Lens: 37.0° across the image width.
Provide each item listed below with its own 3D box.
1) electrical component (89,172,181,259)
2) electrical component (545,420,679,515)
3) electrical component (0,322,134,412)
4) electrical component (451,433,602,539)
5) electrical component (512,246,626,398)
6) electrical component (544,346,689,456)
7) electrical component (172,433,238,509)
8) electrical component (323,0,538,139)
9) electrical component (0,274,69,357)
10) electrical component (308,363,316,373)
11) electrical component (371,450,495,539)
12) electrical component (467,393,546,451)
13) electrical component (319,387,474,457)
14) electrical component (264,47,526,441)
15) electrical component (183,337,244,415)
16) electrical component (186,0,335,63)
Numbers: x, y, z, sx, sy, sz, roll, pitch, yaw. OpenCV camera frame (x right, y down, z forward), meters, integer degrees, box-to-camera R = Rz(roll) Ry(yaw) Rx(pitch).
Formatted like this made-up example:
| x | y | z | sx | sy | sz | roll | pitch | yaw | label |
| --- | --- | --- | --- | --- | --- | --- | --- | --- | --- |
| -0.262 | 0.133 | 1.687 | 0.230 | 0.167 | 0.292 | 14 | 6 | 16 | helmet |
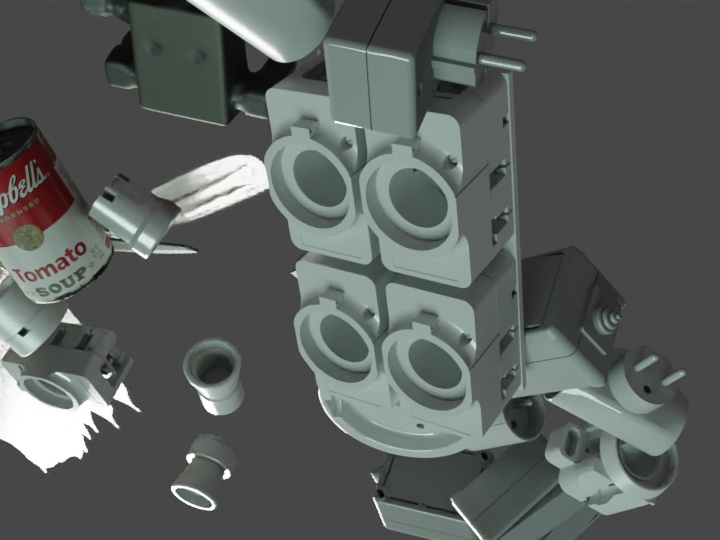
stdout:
| x | y | z | sx | sy | sz | roll | pitch | yaw | label |
| --- | --- | --- | --- | --- | --- | --- | --- | --- | --- |
| -0.145 | -0.036 | 0.690 | 0.046 | 0.040 | 0.040 | 35 | 146 | -8 | electrical component |
| 0.171 | 0.125 | 0.709 | 0.078 | 0.058 | 0.057 | 31 | 149 | -12 | electrical component |
| -0.247 | 0.081 | 0.900 | 0.089 | 0.055 | 0.050 | 7 | 144 | 23 | electrical component |
| 0.126 | 0.163 | 0.760 | 0.061 | 0.096 | 0.061 | 50 | 178 | -35 | electrical component |
| 0.102 | 0.029 | 0.610 | 0.096 | 0.061 | 0.061 | -16 | 130 | 44 | electrical component |
| 0.163 | 0.070 | 0.646 | 0.077 | 0.044 | 0.079 | 28 | 147 | -7 | electrical component |
| -0.140 | 0.183 | 0.980 | 0.045 | 0.055 | 0.045 | 16 | 146 | 11 | electrical component |
| 0.035 | -0.099 | 0.451 | 0.076 | 0.083 | 0.047 | 14 | 146 | 14 | electrical component |
| -0.266 | 0.032 | 0.847 | 0.047 | 0.055 | 0.055 | 44 | 142 | -23 | electrical component |
| -0.020 | 0.061 | 0.754 | 0.035 | 0.035 | 0.061 | 9 | 147 | 21 | electrical component |
| 0.055 | 0.173 | 0.842 | 0.096 | 0.061 | 0.061 | 9 | 144 | 21 | electrical component |
| 0.083 | 0.102 | 0.740 | 0.043 | 0.043 | 0.081 | 40 | 144 | -23 | electrical component |
| 0.033 | 0.066 | 0.700 | 0.108 | 0.060 | 0.108 | 10 | 137 | 9 | electrical component |
| 0.020 | -0.009 | 0.545 | 0.105 | 0.060 | 0.186 | 14 | 129 | 30 | electrical component |
| -0.111 | 0.086 | 0.840 | 0.044 | 0.044 | 0.065 | 16 | 151 | 11 | electrical component |
| -0.037 | -0.137 | 0.468 | 0.079 | 0.043 | 0.077 | -37 | 146 | 20 | electrical component |
